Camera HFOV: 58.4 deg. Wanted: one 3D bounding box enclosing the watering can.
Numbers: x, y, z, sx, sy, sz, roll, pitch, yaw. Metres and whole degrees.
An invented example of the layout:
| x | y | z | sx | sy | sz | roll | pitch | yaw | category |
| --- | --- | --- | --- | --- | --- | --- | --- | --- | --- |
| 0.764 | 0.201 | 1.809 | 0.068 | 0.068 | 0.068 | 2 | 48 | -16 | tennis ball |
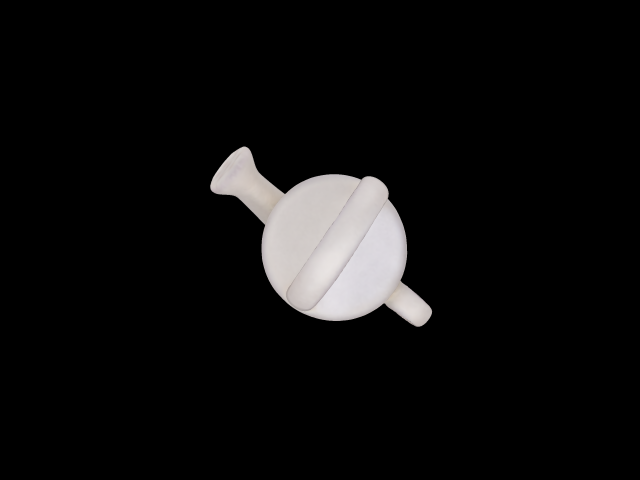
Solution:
| x | y | z | sx | sy | sz | roll | pitch | yaw | category |
| --- | --- | --- | --- | --- | --- | --- | --- | --- | --- |
| 0.002 | 0.003 | 0.400 | 0.173 | 0.194 | 0.101 | 15 | 86 | 1 | watering can |
